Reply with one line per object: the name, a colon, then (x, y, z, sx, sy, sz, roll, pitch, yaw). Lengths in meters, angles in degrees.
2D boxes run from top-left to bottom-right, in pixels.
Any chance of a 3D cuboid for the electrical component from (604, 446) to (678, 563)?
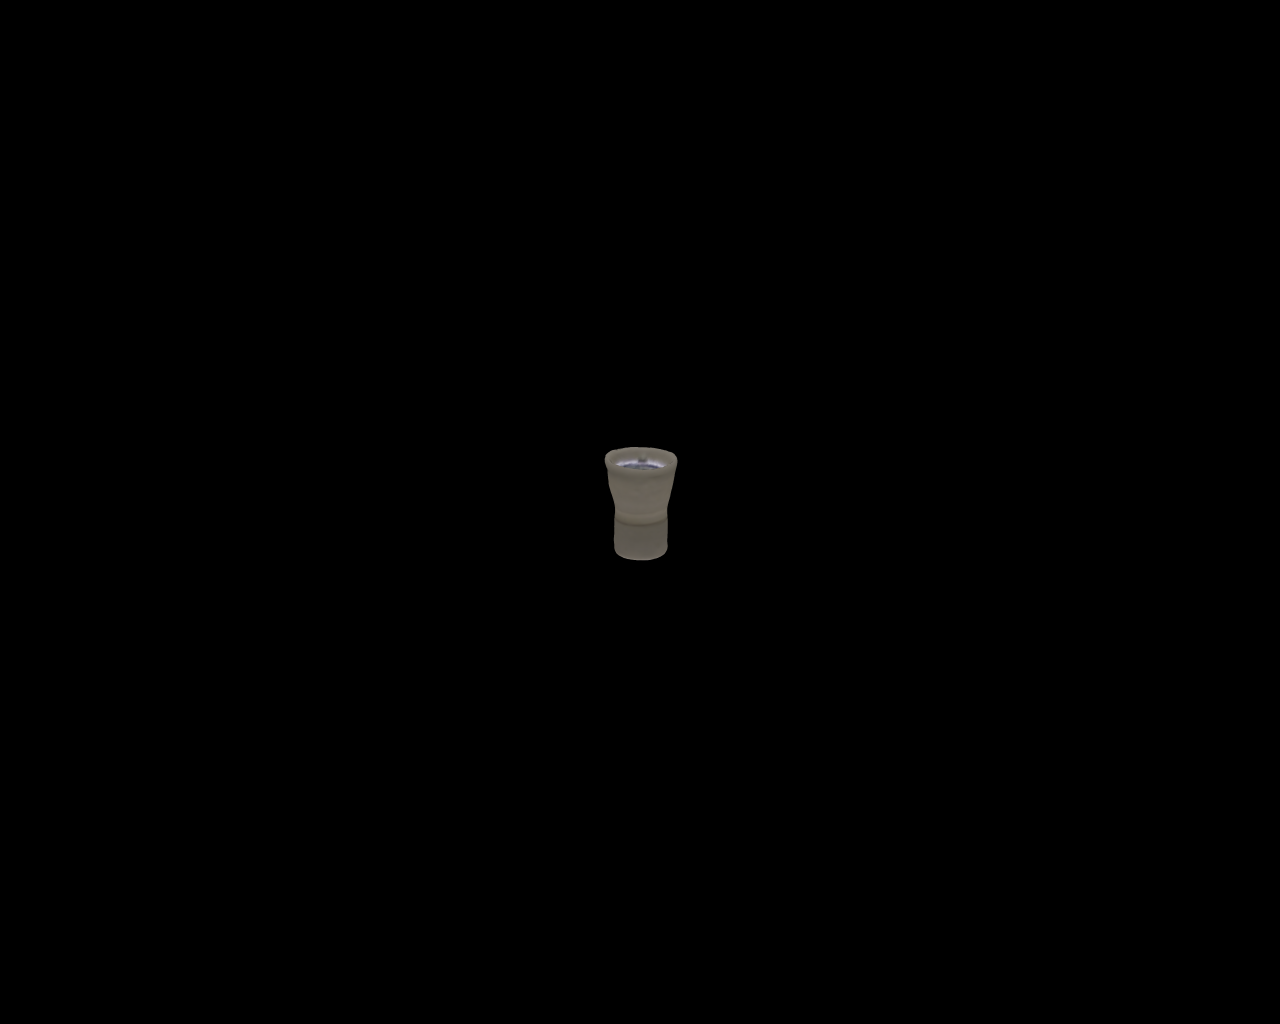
electrical component: (0.001, -0.003, 0.650, 0.044, 0.065, 0.044, 0, 20, 0)
